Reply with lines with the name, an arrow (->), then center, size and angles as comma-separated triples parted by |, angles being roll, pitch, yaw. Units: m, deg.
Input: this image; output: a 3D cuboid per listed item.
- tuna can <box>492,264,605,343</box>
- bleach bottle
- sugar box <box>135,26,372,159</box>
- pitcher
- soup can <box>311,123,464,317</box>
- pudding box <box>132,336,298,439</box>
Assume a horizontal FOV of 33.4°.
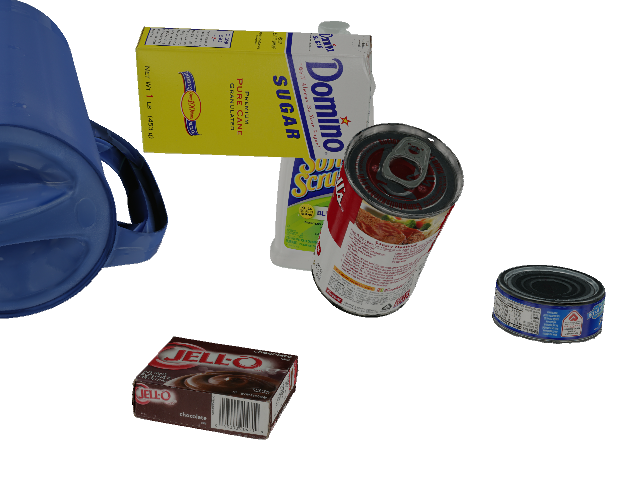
tuna can -> 0.179, 0.048, 0.838 | 0.086, 0.034, 0.086 | 2, 19, -1
bleach bottle -> 0.002, -0.093, 1.064 | 0.102, 0.251, 0.068 | 6, 27, 9
sugar box -> -0.050, -0.112, 0.823 | 0.176, 0.093, 0.048 | 3, 36, 2
pitcher -> -0.202, -0.067, 0.710 | 0.145, 0.149, 0.243 | -26, 36, 2
soup can -> 0.036, -0.010, 0.624 | 0.068, 0.068, 0.102 | 0, -37, -14
pudding box -> -0.082, 0.116, 0.857 | 0.113, 0.039, 0.090 | 9, 20, 10
